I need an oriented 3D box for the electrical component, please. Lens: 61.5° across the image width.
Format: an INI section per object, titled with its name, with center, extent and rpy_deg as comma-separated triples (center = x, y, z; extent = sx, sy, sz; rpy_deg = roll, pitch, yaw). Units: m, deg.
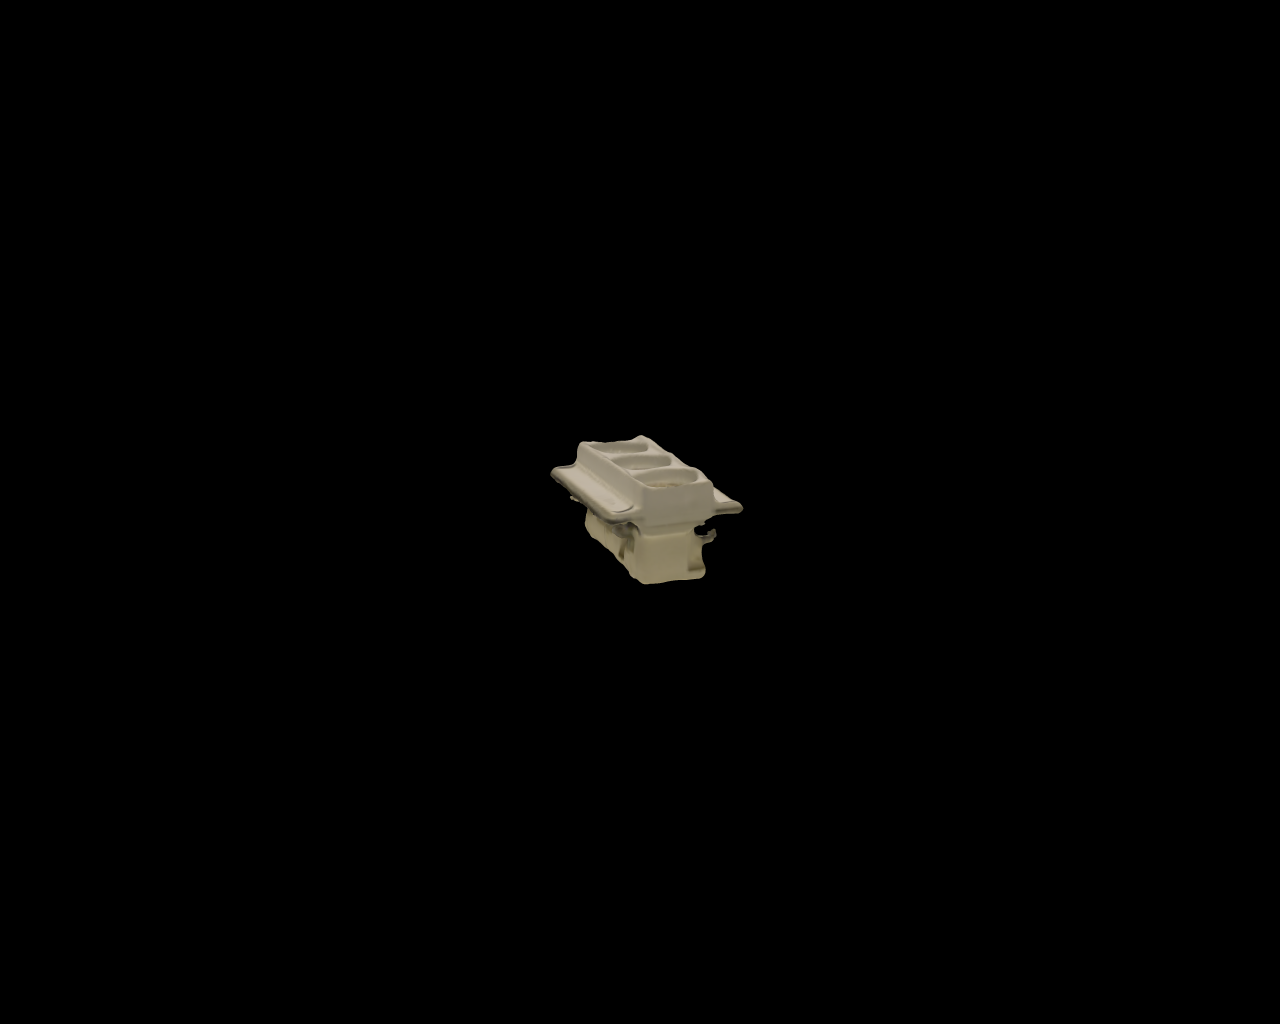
[electrical component]
center = 0.001, -0.003, 0.650
extent = 0.079, 0.063, 0.121
rpy_deg = -6, 17, -19
